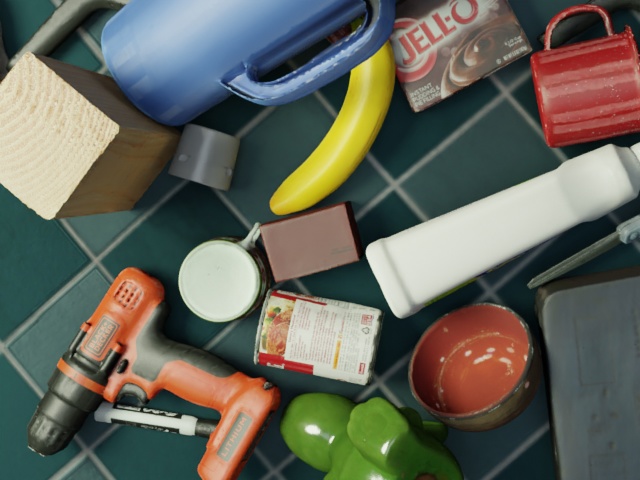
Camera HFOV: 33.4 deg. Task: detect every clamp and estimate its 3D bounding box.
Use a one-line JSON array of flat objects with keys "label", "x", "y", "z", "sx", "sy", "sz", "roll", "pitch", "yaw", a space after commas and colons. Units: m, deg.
[{"label": "clamp", "x": 0.259, "y": -0.216, "z": 0.893, "sx": 0.171, "sy": 0.039, "sz": 0.120, "roll": 7, "pitch": 107, "yaw": 3}, {"label": "clamp", "x": -0.194, "y": -0.230, "z": 0.938, "sx": 0.210, "sy": 0.036, "sz": 0.164, "roll": -2, "pitch": 94, "yaw": 5}]

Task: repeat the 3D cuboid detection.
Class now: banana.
[{"label": "banana", "x": 0.019, "y": -0.100, "z": 0.911, "sx": 0.070, "sy": 0.037, "sz": 0.198, "roll": 30, "pitch": 108, "yaw": 27}]

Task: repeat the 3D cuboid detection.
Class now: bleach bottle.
[{"label": "bleach bottle", "x": 0.165, "y": -0.017, "z": 0.882, "sx": 0.251, "sy": 0.102, "sz": 0.068, "roll": -26, "pitch": 86, "yaw": 6}]

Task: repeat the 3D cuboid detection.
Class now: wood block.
[{"label": "wood block", "x": -0.191, "y": -0.080, "z": 0.862, "sx": 0.091, "sy": 0.206, "sz": 0.090, "roll": 39, "pitch": 96, "yaw": 2}]

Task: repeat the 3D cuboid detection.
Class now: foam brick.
[{"label": "foam brick", "x": -0.006, "y": 0.001, "z": 0.927, "sx": 0.078, "sy": 0.051, "sz": 0.053, "roll": -14, "pitch": 93, "yaw": 7}]

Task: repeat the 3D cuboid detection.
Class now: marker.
[{"label": "marker", "x": -0.143, "y": 0.164, "z": 0.966, "sx": 0.121, "sy": 0.020, "sz": 0.020, "roll": 9, "pitch": 94, "yaw": 5}]

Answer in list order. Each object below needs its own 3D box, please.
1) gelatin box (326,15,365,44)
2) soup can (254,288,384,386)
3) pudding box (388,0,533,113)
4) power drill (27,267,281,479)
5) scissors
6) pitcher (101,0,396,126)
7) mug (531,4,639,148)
[{"label": "gelatin box", "x": 0.008, "y": -0.222, "z": 0.921, "sx": 0.089, "sy": 0.030, "sz": 0.073, "roll": 44, "pitch": 96, "yaw": 1}, {"label": "soup can", "x": 0.000, "y": 0.084, "z": 0.923, "sx": 0.102, "sy": 0.068, "sz": 0.068, "roll": 11, "pitch": 95, "yaw": 4}, {"label": "pudding box", "x": 0.110, "y": -0.173, "z": 0.910, "sx": 0.113, "sy": 0.039, "sz": 0.090, "roll": -28, "pitch": 91, "yaw": 7}, {"label": "power drill", "x": -0.143, "y": 0.142, "z": 0.930, "sx": 0.188, "sy": 0.057, "sz": 0.184, "roll": 31, "pitch": 88, "yaw": 8}, {"label": "scissors", "x": 0.264, "y": -0.021, "z": 0.880, "sx": 0.201, "sy": 0.096, "sz": 0.016, "roll": -21, "pitch": 53, "yaw": -3}, {"label": "pitcher", "x": -0.054, "y": -0.185, "z": 0.853, "sx": 0.243, "sy": 0.149, "sz": 0.145, "roll": -31, "pitch": 112, "yaw": 25}, {"label": "mug", "x": 0.218, "y": -0.134, "z": 0.875, "sx": 0.081, "sy": 0.093, "sz": 0.117, "roll": -11, "pitch": 106, "yaw": 11}]
